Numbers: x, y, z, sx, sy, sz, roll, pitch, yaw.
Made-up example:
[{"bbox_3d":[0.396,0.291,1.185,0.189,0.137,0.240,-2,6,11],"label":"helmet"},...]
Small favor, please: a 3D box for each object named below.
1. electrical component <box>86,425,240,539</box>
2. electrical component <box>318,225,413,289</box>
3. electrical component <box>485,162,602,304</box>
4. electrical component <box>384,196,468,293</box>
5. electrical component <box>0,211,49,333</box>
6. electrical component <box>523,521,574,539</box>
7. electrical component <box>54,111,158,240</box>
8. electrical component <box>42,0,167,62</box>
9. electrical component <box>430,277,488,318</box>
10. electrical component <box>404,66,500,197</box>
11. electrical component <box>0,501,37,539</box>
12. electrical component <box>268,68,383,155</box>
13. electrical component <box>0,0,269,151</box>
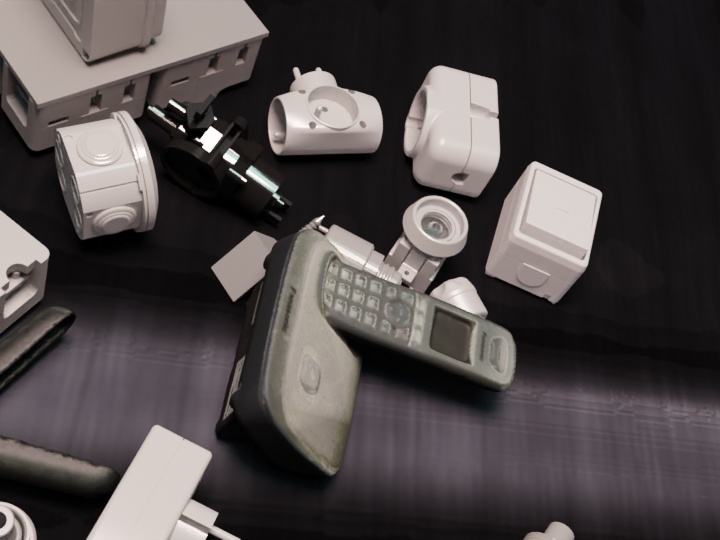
[{"bbox_3d":[-0.105,0.146,0.608,0.076,0.047,0.083,27,52,-1],"label":"electrical component"},{"bbox_3d":[0.000,0.000,0.750,0.078,0.040,0.040,28,52,-1],"label":"electrical component"},{"bbox_3d":[0.143,-0.036,0.815,0.062,0.061,0.096,24,52,-4],"label":"electrical component"},{"bbox_3d":[0.048,-0.021,0.773,0.048,0.055,0.066,33,52,3],"label":"electrical component"},{"bbox_3d":[-0.240,-0.008,0.655,0.089,0.055,0.050,38,53,6],"label":"electrical component"},{"bbox_3d":[0.112,0.184,0.667,0.043,0.043,0.062,39,51,8],"label":"electrical component"},{"bbox_3d":[-0.166,-0.061,0.705,0.051,0.080,0.080,-15,64,-22],"label":"electrical component"},{"bbox_3d":[-0.166,-0.202,0.700,0.057,0.113,0.078,-27,70,-29],"label":"electrical component"},{"bbox_3d":[0.075,0.038,0.757,0.035,0.035,0.061,-16,66,-29],"label":"electrical component"},{"bbox_3d":[0.071,-0.110,0.843,0.059,0.053,0.095,12,54,-13],"label":"electrical component"},{"bbox_3d":[-0.193,0.143,0.567,0.043,0.062,0.043,10,55,-14],"label":"electrical component"},{"bbox_3d":[-0.031,-0.124,0.820,0.077,0.044,0.079,-4,59,-23],"label":"electrical component"},{"bbox_3d":[-0.177,-0.165,0.782,0.186,0.060,0.105,-26,70,-32],"label":"electrical component"}]
